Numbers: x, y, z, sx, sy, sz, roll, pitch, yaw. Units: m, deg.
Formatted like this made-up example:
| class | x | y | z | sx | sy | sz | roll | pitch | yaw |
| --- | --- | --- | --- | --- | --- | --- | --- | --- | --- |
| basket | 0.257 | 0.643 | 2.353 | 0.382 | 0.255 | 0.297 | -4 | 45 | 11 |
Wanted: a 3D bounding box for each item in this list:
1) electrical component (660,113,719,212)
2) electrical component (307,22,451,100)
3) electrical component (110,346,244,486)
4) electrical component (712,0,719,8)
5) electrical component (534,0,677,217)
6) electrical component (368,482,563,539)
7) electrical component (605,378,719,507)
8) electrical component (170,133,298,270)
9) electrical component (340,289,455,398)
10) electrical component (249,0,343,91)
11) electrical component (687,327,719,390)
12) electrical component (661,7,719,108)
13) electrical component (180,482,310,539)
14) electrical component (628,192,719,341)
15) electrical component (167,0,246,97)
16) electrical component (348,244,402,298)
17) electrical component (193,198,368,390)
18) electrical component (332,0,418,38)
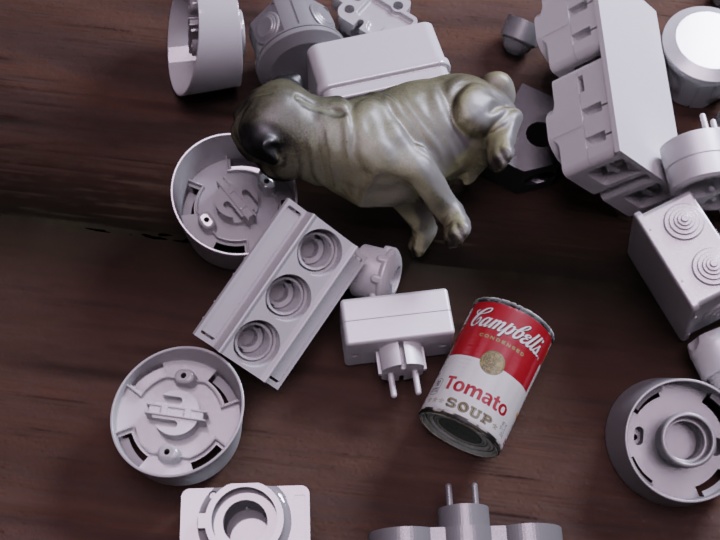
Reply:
| class | x | y | z | sx | sy | sz | roll | pitch | yaw |
| --- | --- | --- | --- | --- | --- | --- | --- | --- | --- |
| electrical component | 0.289 | -0.091 | 0.865 | 0.138 | 0.052 | 0.073 | 12 | 63 | -46 |
| electrical component | 0.016 | -0.154 | 0.909 | 0.113 | 0.078 | 0.057 | -13 | 63 | -8 |
| electrical component | -0.132 | 0.108 | 0.790 | 0.099 | 0.064 | 0.099 | 1 | 65 | -1 |
| electrical component | 0.373 | -0.250 | 0.977 | 0.095 | 0.053 | 0.059 | 37 | 69 | 14 |
| electrical component | 0.205 | -0.149 | 0.890 | 0.060 | 0.105 | 0.186 | -23 | 58 | 38 |
| electrical component | 0.075 | 0.188 | 0.766 | 0.138 | 0.052 | 0.073 | -1 | 65 | -2 |
| electrical component | 0.238 | 0.127 | 0.806 | 0.099 | 0.064 | 0.099 | 0 | 79 | 0 |
| electrical component | -0.099 | -0.052 | 0.865 | 0.099 | 0.064 | 0.099 | 1 | 65 | -1 |
| electrical component | 0.030 | 0.061 | 0.826 | 0.083 | 0.047 | 0.075 | -6 | 65 | -5 |
| electrical component | -0.054 | -0.192 | 0.924 | 0.080 | 0.080 | 0.051 | -15 | 61 | -8 |
| electrical component | 0.284 | 0.077 | 0.829 | 0.043 | 0.043 | 0.062 | -17 | 68 | -9 |
| electrical component | 0.301 | -0.187 | 0.947 | 0.080 | 0.051 | 0.080 | 1 | 65 | -1 |
| electrical component | -0.080 | 0.182 | 0.762 | 0.089 | 0.055 | 0.050 | -1 | 65 | -2 |
| electrical component | 0.253 | -0.003 | 0.836 | 0.048 | 0.099 | 0.099 | -27 | 68 | 1 |
| electrical component | -0.132 | -0.200 | 0.917 | 0.064 | 0.099 | 0.099 | -6 | 65 | -11 |
| electrical component | 0.000 | 0.000 | 0.856 | 0.062 | 0.048 | 0.048 | 14 | 65 | 15 |
| electrical component | -0.063 | 0.016 | 0.815 | 0.079 | 0.063 | 0.121 | 37 | 84 | -22 |
| electrical component | 0.012 | -0.213 | 0.947 | 0.078 | 0.057 | 0.058 | 34 | 69 | 13 |
